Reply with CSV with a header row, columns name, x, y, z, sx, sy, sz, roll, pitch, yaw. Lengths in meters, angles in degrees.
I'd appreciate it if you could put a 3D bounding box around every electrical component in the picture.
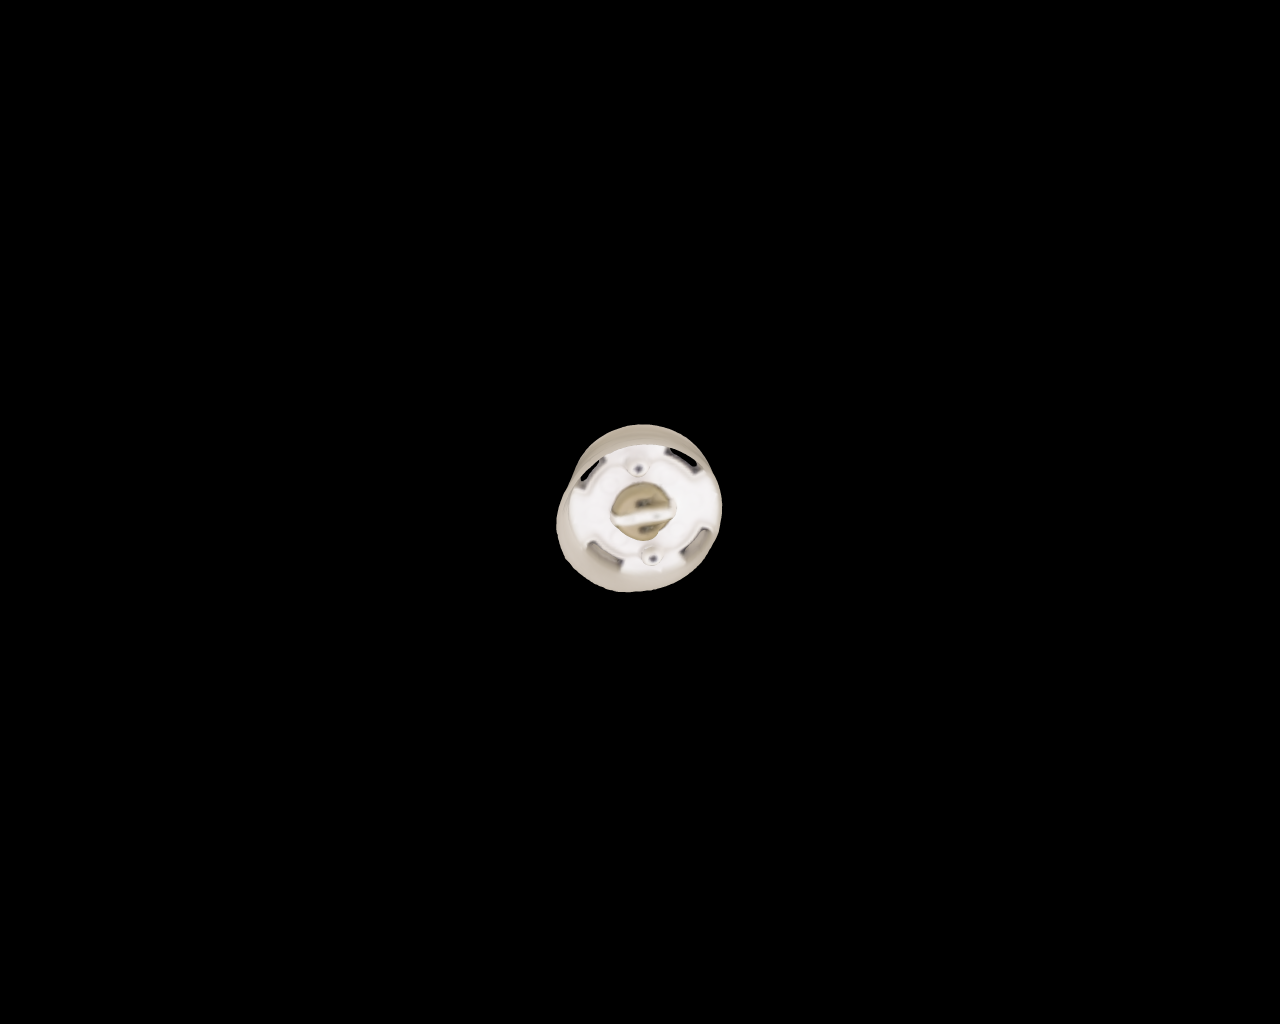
name,x,y,z,sx,sy,sz,roll,pitch,yaw
electrical component,0.001,-0.003,0.650,0.099,0.099,0.064,0,25,0
